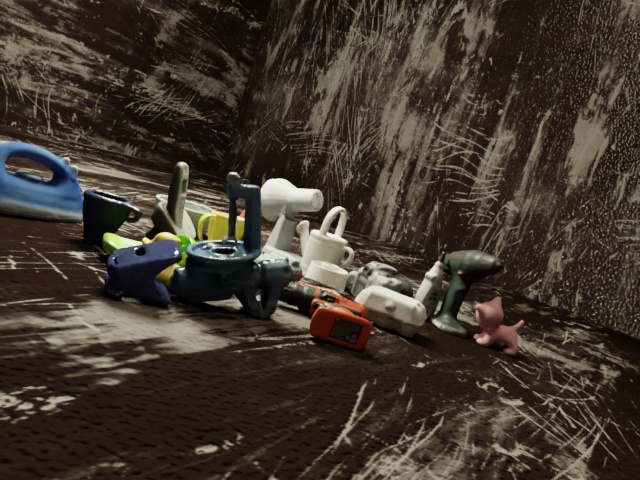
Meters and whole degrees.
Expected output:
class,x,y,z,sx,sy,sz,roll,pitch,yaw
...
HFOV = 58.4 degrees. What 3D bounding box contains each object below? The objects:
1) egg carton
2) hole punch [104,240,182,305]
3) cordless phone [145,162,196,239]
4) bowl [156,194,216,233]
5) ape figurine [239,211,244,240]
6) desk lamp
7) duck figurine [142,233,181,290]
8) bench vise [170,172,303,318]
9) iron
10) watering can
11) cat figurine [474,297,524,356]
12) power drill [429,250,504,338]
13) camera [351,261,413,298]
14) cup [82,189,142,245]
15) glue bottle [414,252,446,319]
class,x,y,z,sx,sy,sz,roll,pitch,yaw
egg carton,0.149,0.148,1.206,0.150,0.069,0.107,20,7,15
hole punch,-0.266,0.039,0.861,0.101,0.091,0.108,15,7,-26
cordless phone,-0.320,-0.086,1.320,0.094,0.185,0.147,18,7,-2
bowl,-0.353,-0.059,1.488,0.167,0.075,0.167,18,7,-2
ape figurine,-0.220,-0.046,1.675,0.076,0.092,0.078,19,7,6
desk lamp,-0.082,-0.052,1.577,0.202,0.213,0.118,23,8,36
duck figurine,-0.259,0.032,0.960,0.104,0.086,0.077,18,7,-1
bench vise,-0.124,0.007,0.949,0.208,0.220,0.121,12,9,-45
iron,-0.565,-0.122,1.128,0.118,0.141,0.259,24,8,38
watering can,0.012,0.005,1.455,0.172,0.194,0.101,20,7,9
cat figurine,0.415,0.195,1.345,0.127,0.118,0.067,19,7,3
power drill,0.342,0.119,1.369,0.076,0.208,0.229,17,7,-15
camera,0.167,0.116,1.382,0.137,0.101,0.142,15,7,-27
cup,-0.398,-0.035,1.085,0.117,0.095,0.092,20,7,9
glue bottle,0.278,0.110,1.419,0.037,0.173,0.078,24,8,38
